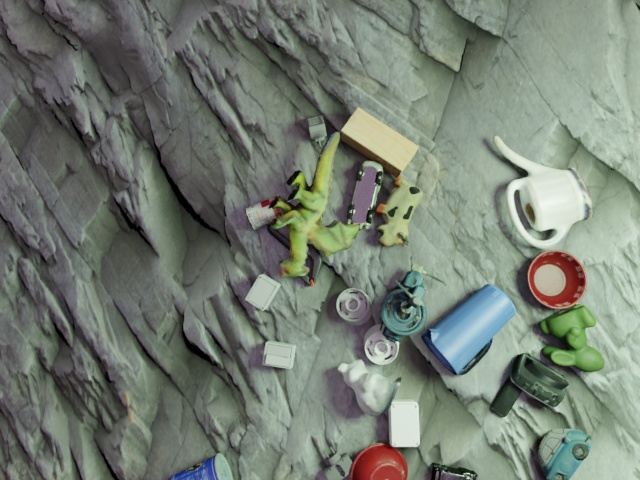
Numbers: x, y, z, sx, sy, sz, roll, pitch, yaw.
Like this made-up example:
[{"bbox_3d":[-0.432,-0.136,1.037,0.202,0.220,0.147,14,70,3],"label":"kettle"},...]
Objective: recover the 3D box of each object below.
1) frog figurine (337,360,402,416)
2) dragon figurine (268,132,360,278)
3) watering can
[{"bbox_3d":[0.116,0.383,1.353,0.159,0.135,0.125,23,67,4],"label":"frog figurine"},{"bbox_3d":[0.004,-0.072,1.421,0.240,0.123,0.411,40,86,-20],"label":"dragon figurine"},{"bbox_3d":[0.622,-0.151,1.442,0.224,0.103,0.350,-13,80,-1],"label":"watering can"}]
